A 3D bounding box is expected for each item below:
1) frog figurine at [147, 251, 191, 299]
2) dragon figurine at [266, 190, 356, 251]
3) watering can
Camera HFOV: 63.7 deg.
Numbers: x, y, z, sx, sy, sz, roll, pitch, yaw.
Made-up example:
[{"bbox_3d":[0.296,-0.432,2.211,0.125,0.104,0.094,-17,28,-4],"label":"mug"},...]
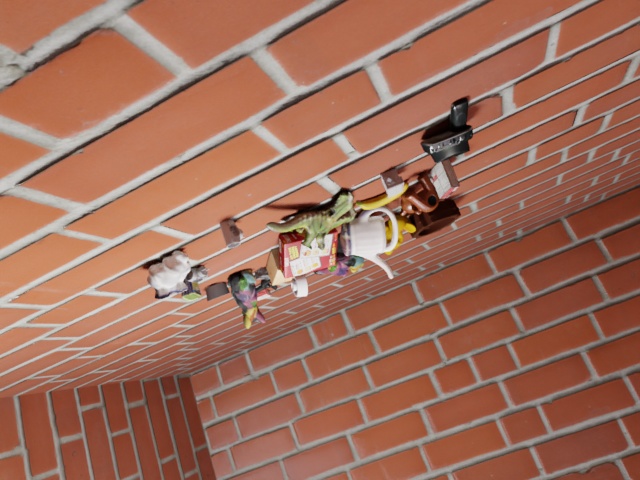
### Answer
[{"bbox_3d":[-0.490,0.096,1.679,0.137,0.125,0.156,-2,119,-27],"label":"frog figurine"},{"bbox_3d":[0.005,-0.086,1.710,0.241,0.124,0.409,-44,159,14],"label":"dragon figurine"},{"bbox_3d":[0.191,0.019,1.984,0.224,0.106,0.340,-6,120,-1],"label":"watering can"}]
